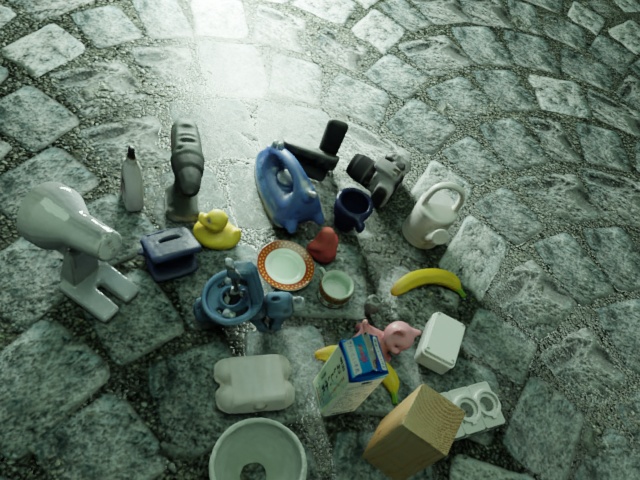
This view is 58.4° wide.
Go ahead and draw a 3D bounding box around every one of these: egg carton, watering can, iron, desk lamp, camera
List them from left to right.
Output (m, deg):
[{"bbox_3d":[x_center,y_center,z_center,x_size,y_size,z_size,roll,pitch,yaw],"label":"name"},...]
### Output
[{"bbox_3d":[-0.436,0.017,1.053,0.203,0.213,0.118,34,53,6],"label":"desk lamp"},{"bbox_3d":[-0.123,0.271,1.075,0.150,0.069,0.107,-1,57,-19],"label":"egg carton"},{"bbox_3d":[-0.079,-0.148,1.334,0.119,0.141,0.258,-18,64,-28],"label":"iron"},{"bbox_3d":[0.146,-0.177,1.456,0.136,0.100,0.143,34,53,6],"label":"camera"},{"bbox_3d":[0.279,-0.063,1.363,0.101,0.194,0.172,-6,59,-22],"label":"watering can"}]

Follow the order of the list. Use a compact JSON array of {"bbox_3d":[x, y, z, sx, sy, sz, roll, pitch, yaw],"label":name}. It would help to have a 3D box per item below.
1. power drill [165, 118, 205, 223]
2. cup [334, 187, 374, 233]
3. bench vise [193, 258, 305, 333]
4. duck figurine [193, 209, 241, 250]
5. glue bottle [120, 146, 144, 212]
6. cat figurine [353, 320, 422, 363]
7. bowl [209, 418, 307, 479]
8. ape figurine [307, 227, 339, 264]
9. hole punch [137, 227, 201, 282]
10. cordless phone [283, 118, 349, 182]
[{"bbox_3d":[-0.284,-0.133,1.211,0.076,0.208,0.229,0,57,-19],"label":"power drill"},{"bbox_3d":[0.073,-0.051,1.348,0.092,0.095,0.117,-4,58,-21],"label":"cup"},{"bbox_3d":[-0.130,0.093,1.100,0.208,0.219,0.121,-10,60,-24],"label":"bench vise"},{"bbox_3d":[-0.219,-0.030,1.239,0.104,0.086,0.077,15,53,-8],"label":"duck figurine"},{"bbox_3d":[-0.395,-0.137,1.199,0.037,0.173,0.078,-16,63,-27],"label":"glue bottle"},{"bbox_3d":[0.138,0.197,1.184,0.128,0.117,0.067,22,52,-3],"label":"cat figurine"},{"bbox_3d":[-0.111,0.399,0.987,0.168,0.074,0.167,9,54,-13],"label":"bowl"},{"bbox_3d":[0.012,0.005,1.290,0.078,0.092,0.076,-6,59,-22],"label":"ape figurine"},{"bbox_3d":[-0.309,0.018,1.173,0.109,0.091,0.101,-18,64,-28],"label":"hole punch"},{"bbox_3d":[-0.011,-0.243,1.395,0.148,0.185,0.094,15,53,-8],"label":"cordless phone"}]
